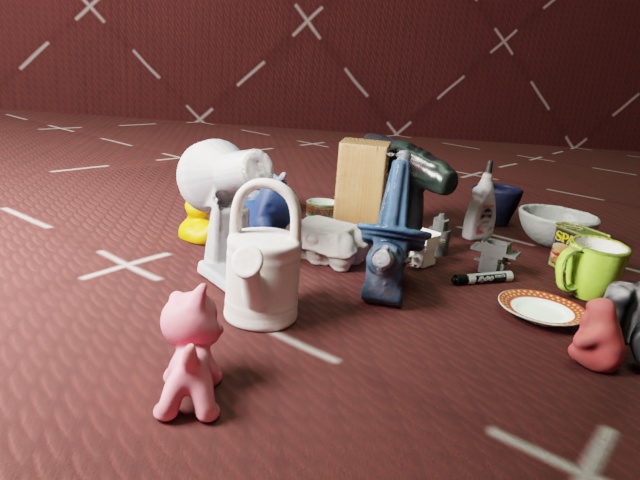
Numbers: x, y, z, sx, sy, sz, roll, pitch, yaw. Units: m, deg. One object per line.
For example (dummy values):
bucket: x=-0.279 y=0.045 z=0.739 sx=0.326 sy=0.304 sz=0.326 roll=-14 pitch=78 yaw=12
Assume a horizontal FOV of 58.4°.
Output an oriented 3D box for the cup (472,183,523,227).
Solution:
cup: x=0.417 y=-0.083 z=1.369 sx=0.117 sy=0.095 sz=0.092 roll=13 pitch=19 yaw=24

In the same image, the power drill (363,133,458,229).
power drill: x=0.165 y=-0.098 z=1.155 sx=0.228 sy=0.208 sz=0.076 roll=20 pitch=23 yaw=40

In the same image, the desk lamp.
desk lamp: x=-0.136 y=-0.047 z=0.903 sx=0.118 sy=0.213 sz=0.202 roll=-9 pitch=22 yaw=-37

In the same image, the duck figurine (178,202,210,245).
duck figurine: x=-0.225 y=-0.043 z=1.078 sx=0.078 sy=0.086 sz=0.104 roll=-10 pitch=23 yaw=-38

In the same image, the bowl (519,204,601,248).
bowl: x=0.510 y=-0.023 z=1.239 sx=0.167 sy=0.075 sz=0.167 roll=5 pitch=18 yaw=-1

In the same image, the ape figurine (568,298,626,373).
ape figurine: x=0.351 y=0.116 z=0.727 sx=0.078 sy=0.092 sz=0.076 roll=-5 pitch=20 yaw=-28

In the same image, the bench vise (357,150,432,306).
bench vise: x=0.123 y=-0.020 z=0.881 sx=0.121 sy=0.220 sz=0.207 roll=3 pitch=18 yaw=-6

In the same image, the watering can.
watering can: x=-0.072 y=0.017 z=0.753 sx=0.101 sy=0.194 sz=0.172 roll=0 pitch=18 yaw=-14

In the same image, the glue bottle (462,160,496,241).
glue bottle: x=0.350 y=-0.086 z=1.229 sx=0.078 sy=0.173 sz=0.037 roll=-9 pitch=22 yaw=-37

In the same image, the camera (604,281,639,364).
camera: x=0.442 y=0.109 z=0.759 sx=0.142 sy=0.101 sz=0.137 roll=17 pitch=21 yaw=34

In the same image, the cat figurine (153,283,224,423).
cat figurine: x=-0.133 y=0.104 z=0.588 sx=0.067 sy=0.118 sz=0.127 roll=1 pitch=18 yaw=-11

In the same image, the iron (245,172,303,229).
iron: x=-0.136 y=-0.090 z=1.161 sx=0.119 sy=0.141 sz=0.257 roll=-8 pitch=22 yaw=-36

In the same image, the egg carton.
egg carton: x=0.009 y=0.004 z=1.024 sx=0.149 sy=0.069 sz=0.107 roll=15 pitch=20 yaw=28
